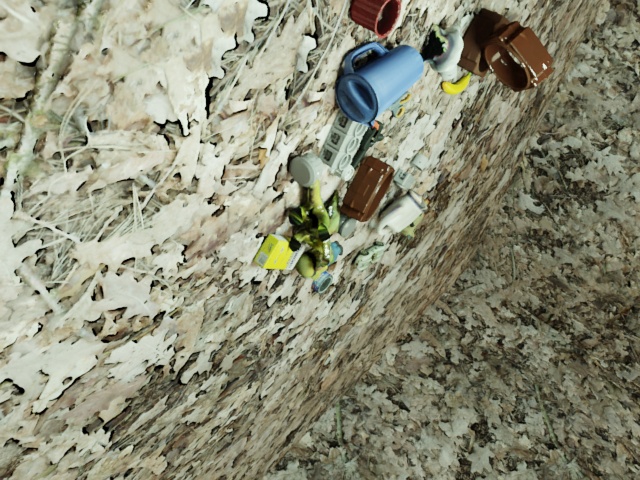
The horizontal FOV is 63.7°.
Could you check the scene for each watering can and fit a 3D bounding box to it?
[{"bbox_3d":[0.323,-0.098,2.042,0.223,0.105,0.347,-40,167,12],"label":"watering can"}]

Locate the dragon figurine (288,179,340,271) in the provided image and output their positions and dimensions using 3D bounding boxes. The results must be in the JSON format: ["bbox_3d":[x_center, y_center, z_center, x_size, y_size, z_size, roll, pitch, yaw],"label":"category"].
[{"bbox_3d":[0.005,-0.077,1.520,0.247,0.122,0.403,-51,148,-62],"label":"dragon figurine"}]

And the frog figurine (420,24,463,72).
[{"bbox_3d":[0.386,-0.569,1.536,0.160,0.124,0.135,-12,114,-41],"label":"frog figurine"}]
